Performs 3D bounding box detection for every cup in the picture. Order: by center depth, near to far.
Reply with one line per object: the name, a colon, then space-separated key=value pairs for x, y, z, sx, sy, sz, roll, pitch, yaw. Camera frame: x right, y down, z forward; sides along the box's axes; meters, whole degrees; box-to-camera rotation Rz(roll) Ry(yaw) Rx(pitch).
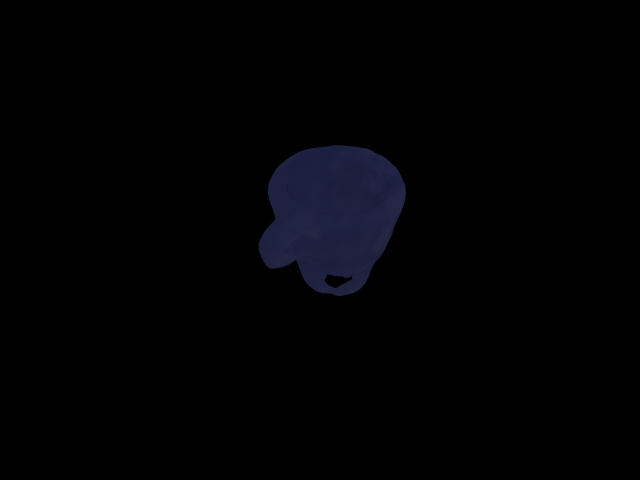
cup: x=0.004 y=0.001 z=0.400 sx=0.091 sy=0.095 sz=0.118 roll=27 pitch=49 yaw=27
